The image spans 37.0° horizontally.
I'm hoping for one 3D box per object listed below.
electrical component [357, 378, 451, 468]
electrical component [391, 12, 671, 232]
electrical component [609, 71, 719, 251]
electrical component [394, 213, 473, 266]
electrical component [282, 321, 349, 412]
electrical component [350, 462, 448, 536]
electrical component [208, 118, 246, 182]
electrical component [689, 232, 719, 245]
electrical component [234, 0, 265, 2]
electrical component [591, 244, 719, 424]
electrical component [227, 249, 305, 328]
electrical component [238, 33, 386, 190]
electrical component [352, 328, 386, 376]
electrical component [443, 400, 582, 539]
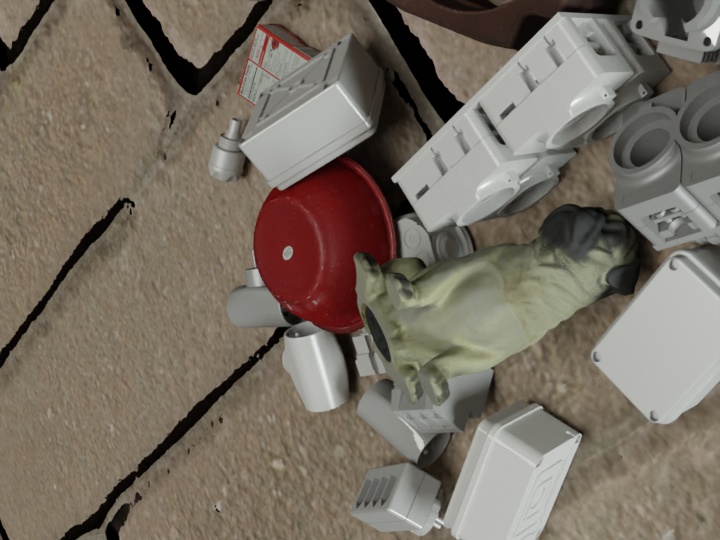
[{"bbox_3d":[0.045,0.122,0.953,0.077,0.044,0.079,38,122,30],"label":"electrical component"},{"bbox_3d":[0.126,-0.103,0.794,0.186,0.105,0.060,-43,70,39],"label":"electrical component"},{"bbox_3d":[0.243,-0.083,0.694,0.150,0.062,0.089,-20,45,42],"label":"electrical component"},{"bbox_3d":[0.052,-0.011,0.915,0.080,0.051,0.080,10,105,40],"label":"electrical component"},{"bbox_3d":[-0.049,0.088,1.029,0.079,0.043,0.077,15,124,59],"label":"electrical component"},{"bbox_3d":[0.046,0.212,0.962,0.076,0.047,0.083,32,155,-14],"label":"electrical component"},{"bbox_3d":[-0.129,-0.120,1.068,0.035,0.035,0.061,31,115,34],"label":"electrical component"},{"bbox_3d":[0.251,-0.036,0.739,0.078,0.040,0.040,-19,86,43],"label":"electrical component"},{"bbox_3d":[-0.099,-0.302,0.986,0.062,0.061,0.096,-22,84,42],"label":"electrical component"},{"bbox_3d":[0.229,0.045,0.764,0.078,0.057,0.113,49,126,24],"label":"electrical component"},{"bbox_3d":[-0.093,0.017,1.057,0.077,0.043,0.079,-4,96,42],"label":"electrical component"},{"bbox_3d":[-0.038,-0.135,0.914,0.109,0.108,0.056,-29,116,24],"label":"electrical component"},{"bbox_3d":[0.019,0.061,0.965,0.066,0.048,0.055,-14,97,43],"label":"electrical component"},{"bbox_3d":[0.122,0.170,0.872,0.057,0.078,0.113,31,118,30],"label":"electrical component"}]
